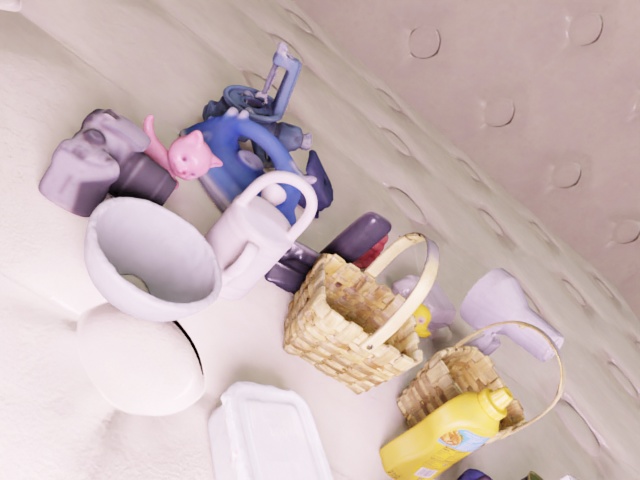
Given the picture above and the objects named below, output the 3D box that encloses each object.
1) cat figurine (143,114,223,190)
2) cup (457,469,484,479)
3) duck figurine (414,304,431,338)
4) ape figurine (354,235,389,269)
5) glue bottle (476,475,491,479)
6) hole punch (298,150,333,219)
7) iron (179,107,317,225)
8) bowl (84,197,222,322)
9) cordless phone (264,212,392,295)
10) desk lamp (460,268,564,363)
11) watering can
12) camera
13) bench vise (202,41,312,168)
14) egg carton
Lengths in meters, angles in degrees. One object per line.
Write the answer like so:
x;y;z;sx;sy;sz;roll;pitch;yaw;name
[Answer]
-0.212;-0.127;0.831;0.128;0.117;0.067;40;25;-9;cat figurine
0.191;0.355;0.734;0.118;0.094;0.091;15;38;-47;cup
0.155;0.143;1.014;0.078;0.086;0.104;14;39;-48;duck figurine
0.095;0.014;1.113;0.078;0.092;0.076;34;27;-21;ape figurine
0.116;0.298;0.614;0.078;0.173;0.037;1;49;-56;glue bottle
-0.009;-0.115;1.152;0.101;0.091;0.108;36;26;-18;hole punch
-0.122;-0.135;0.954;0.258;0.141;0.119;49;25;10;iron
-0.200;0.034;0.655;0.168;0.074;0.167;35;27;-20;bowl
0.008;0.003;0.887;0.148;0.184;0.094;29;29;-30;cordless phone
0.317;0.187;1.040;0.118;0.213;0.203;13;40;-49;desk lamp
-0.084;-0.020;0.772;0.101;0.193;0.172;26;31;-35;watering can
-0.254;-0.090;0.731;0.137;0.100;0.143;36;26;-17;camera
-0.089;-0.262;1.104;0.208;0.219;0.121;18;35;-44;bench vise
0.202;0.125;1.132;0.151;0.069;0.107;12;40;-49;egg carton
